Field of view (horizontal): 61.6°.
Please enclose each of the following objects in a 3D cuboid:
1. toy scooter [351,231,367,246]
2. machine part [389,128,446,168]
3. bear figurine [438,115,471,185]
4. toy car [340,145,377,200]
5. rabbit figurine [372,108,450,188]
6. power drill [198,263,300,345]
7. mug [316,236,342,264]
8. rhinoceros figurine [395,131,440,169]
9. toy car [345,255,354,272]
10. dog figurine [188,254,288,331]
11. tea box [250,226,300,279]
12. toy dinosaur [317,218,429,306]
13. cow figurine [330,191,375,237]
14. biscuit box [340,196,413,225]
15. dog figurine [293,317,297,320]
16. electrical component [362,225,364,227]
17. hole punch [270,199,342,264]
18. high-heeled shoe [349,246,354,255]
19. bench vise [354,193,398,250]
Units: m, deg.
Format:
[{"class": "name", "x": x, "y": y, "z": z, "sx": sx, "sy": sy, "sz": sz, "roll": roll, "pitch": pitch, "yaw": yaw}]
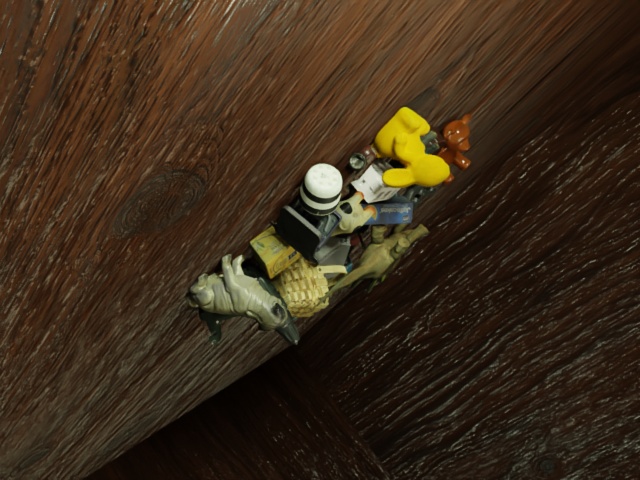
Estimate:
[{"class": "toy scooter", "x": 0.089, "y": -0.024, "z": 1.678, "sx": 0.135, "sy": 0.075, "sz": 0.183, "roll": -35, "pitch": 165, "yaw": -20}, {"class": "machine part", "x": 0.270, "y": -0.233, "z": 1.482, "sx": 0.179, "sy": 0.056, "sz": 0.179, "roll": -38, "pitch": 169, "yaw": -9}, {"class": "bear figurine", "x": 0.398, "y": -0.268, "z": 1.577, "sx": 0.120, "sy": 0.132, "sz": 0.196, "roll": -40, "pitch": 175, "yaw": -20}, {"class": "toy car", "x": 0.050, "y": -0.128, "z": 1.178, "sx": 0.202, "sy": 0.053, "sz": 0.089, "roll": -46, "pitch": -178, "yaw": 26}, {"class": "rabbit figurine", "x": 0.200, "y": -0.180, "z": 1.174, "sx": 0.162, "sy": 0.173, "sz": 0.122, "roll": -45, "pitch": 171, "yaw": 8}, {"class": "power drill", "x": -0.183, "y": 0.188, "z": 1.328, "sx": 0.207, "sy": 0.232, "sz": 0.086, "roll": -23, "pitch": -174, "yaw": 13}, {"class": "mug", "x": -0.003, "y": -0.004, "z": 1.384, "sx": 0.081, "sy": 0.107, "sz": 0.109, "roll": -41, "pitch": 173, "yaw": 17}, {"class": "rhinoceros figurine", "x": 0.237, "y": -0.205, "z": 1.325, "sx": 0.112, "sy": 0.073, "sz": 0.190, "roll": -56, "pitch": 160, "yaw": -10}, {"class": "toy car", "x": 0.020, "y": 0.056, "z": 1.672, "sx": 0.103, "sy": 0.161, "sz": 0.109, "roll": -86, "pitch": -158, "yaw": -54}, {"class": "dog figurine", "x": -0.184, "y": 0.148, "z": 1.198, "sx": 0.172, "sy": 0.190, "sz": 0.121, "roll": -41, "pitch": 168, "yaw": 19}, {"class": "tea box", "x": -0.105, "y": 0.025, "z": 1.278, "sx": 0.098, "sy": 0.068, "sz": 0.169, "roll": -36, "pitch": 167, "yaw": -9}, {"class": "toy dinosaur", "x": 0.159, "y": 0.050, "z": 1.445, "sx": 0.471, "sy": 0.105, "sz": 0.198, "roll": -21, "pitch": 146, "yaw": -48}, {"class": "cow figurine", "x": 0.019, "y": -0.039, "z": 1.267, "sx": 0.195, "sy": 0.085, "sz": 0.127, "roll": -12, "pitch": -153, "yaw": 45}, {"class": "biscuit box", "x": 0.137, "y": -0.075, "z": 1.381, "sx": 0.203, "sy": 0.059, "sz": 0.063, "roll": -3, "pitch": -160, "yaw": -14}, {"class": "dog figurine", "x": -0.147, "y": 0.147, "z": 1.560, "sx": 0.219, "sy": 0.192, "sz": 0.108, "roll": 14, "pitch": 138, "yaw": -32}, {"class": "electrical component", "x": 0.096, "y": -0.078, "z": 1.426, "sx": 0.078, "sy": 0.102, "sz": 0.045, "roll": -43, "pitch": -153, "yaw": 29}, {"class": "hole punch", "x": -0.027, "y": -0.034, "z": 1.155, "sx": 0.092, "sy": 0.142, "sz": 0.115, "roll": -48, "pitch": 173, "yaw": -35}, {"class": "high-heeled shoe", "x": 0.014, "y": 0.067, "z": 1.804, "sx": 0.249, "sy": 0.086, "sz": 0.145, "roll": -32, "pitch": 175, "yaw": -29}, {"class": "bench vise", "x": 0.183, "y": -0.094, "z": 1.532, "sx": 0.241, "sy": 0.129, "sz": 0.223, "roll": -13, "pitch": 137, "yaw": -24}]
